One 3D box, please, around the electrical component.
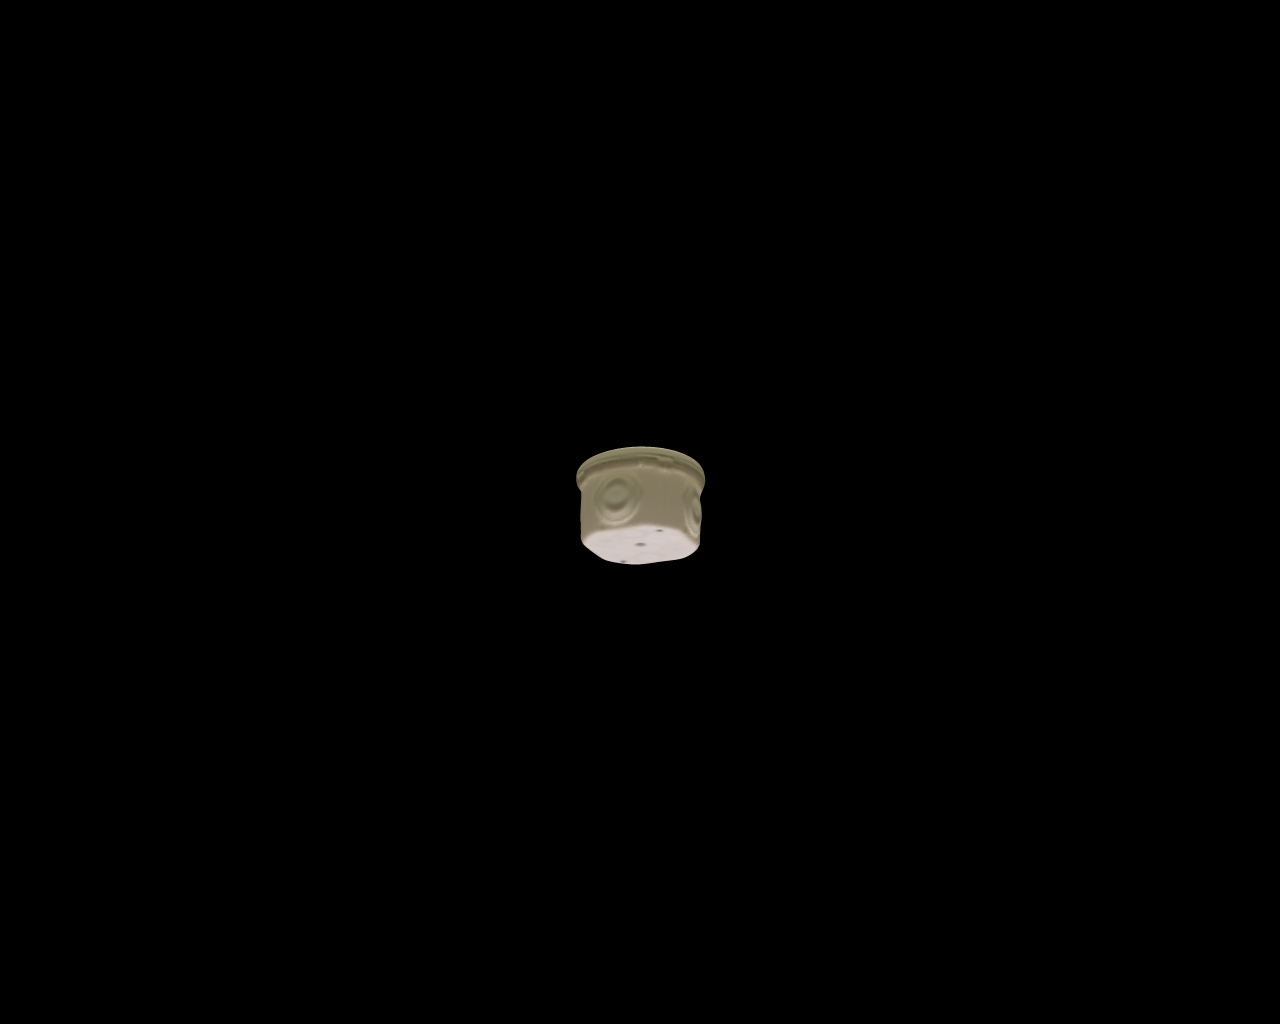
[{"bbox_3d":[0.001,-0.003,0.650,0.080,0.051,0.080,0,-22,0],"label":"electrical component"}]
